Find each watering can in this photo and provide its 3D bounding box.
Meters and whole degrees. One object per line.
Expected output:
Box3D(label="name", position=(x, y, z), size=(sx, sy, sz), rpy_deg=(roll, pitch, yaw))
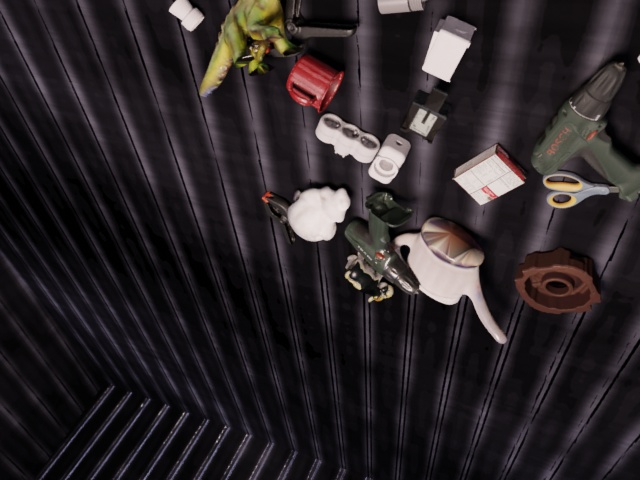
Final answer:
Box3D(label="watering can", position=(0.316, 0.083, 1.195), size=(0.351, 0.106, 0.219), rpy_deg=(37, 145, 19))

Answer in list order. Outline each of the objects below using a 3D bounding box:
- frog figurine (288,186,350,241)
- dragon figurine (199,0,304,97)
Box3D(label="frog figurine", position=(0.004, -0.062, 1.242), size=(0.159, 0.124, 0.136), rpy_deg=(-1, 114, 47))
Box3D(label="dragon figurine", position=(-0.152, -0.434, 0.948), size=(0.407, 0.123, 0.242), rpy_deg=(-11, 99, 43))
